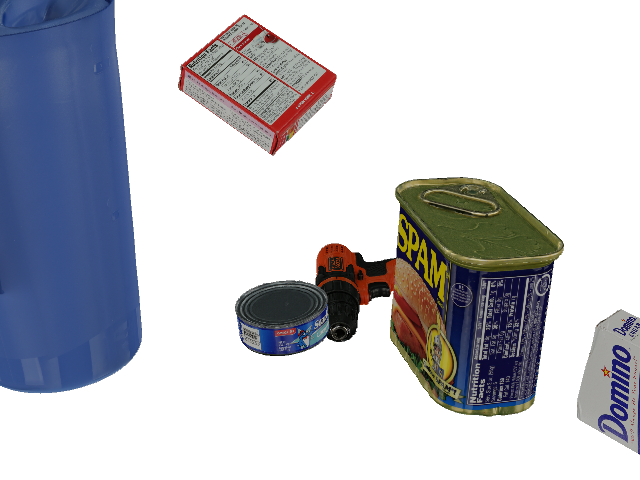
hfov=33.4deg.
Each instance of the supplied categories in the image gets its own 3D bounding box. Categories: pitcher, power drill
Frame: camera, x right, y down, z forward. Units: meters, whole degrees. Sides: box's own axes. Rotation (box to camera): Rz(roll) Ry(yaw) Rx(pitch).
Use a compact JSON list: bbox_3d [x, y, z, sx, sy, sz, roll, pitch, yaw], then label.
[{"bbox_3d":[-0.185,-0.027,0.658,0.149,0.243,0.145,-10,26,-13],"label":"pitcher"},{"bbox_3d":[0.086,0.056,1.226,0.187,0.057,0.184,-1,28,-1],"label":"power drill"}]

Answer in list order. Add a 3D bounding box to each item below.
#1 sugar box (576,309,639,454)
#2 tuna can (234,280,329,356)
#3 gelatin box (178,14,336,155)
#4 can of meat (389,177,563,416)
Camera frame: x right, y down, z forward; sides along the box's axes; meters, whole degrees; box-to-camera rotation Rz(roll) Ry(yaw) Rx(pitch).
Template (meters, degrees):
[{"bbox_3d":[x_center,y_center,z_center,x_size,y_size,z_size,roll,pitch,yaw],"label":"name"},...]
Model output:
[{"bbox_3d":[0.281,0.132,0.800,0.176,0.093,0.048,26,35,35],"label":"sugar box"},{"bbox_3d":[-0.035,0.071,0.986,0.086,0.034,0.086,-5,26,2],"label":"tuna can"},{"bbox_3d":[-0.045,-0.113,0.765,0.089,0.073,0.030,35,-33,12],"label":"gelatin box"},{"bbox_3d":[0.071,0.026,0.522,0.057,0.084,0.102,-4,24,-14],"label":"can of meat"}]
